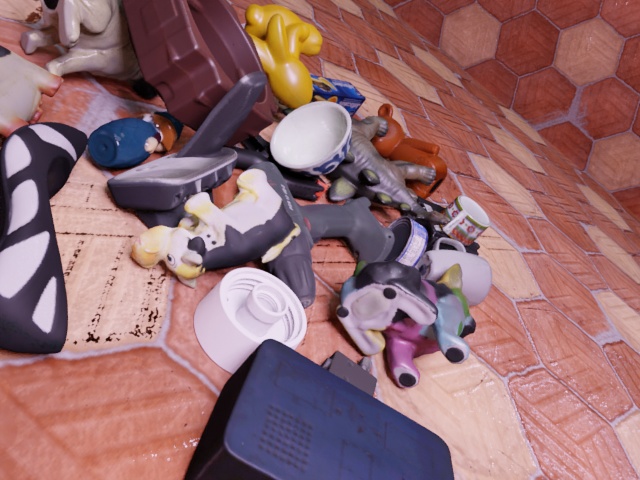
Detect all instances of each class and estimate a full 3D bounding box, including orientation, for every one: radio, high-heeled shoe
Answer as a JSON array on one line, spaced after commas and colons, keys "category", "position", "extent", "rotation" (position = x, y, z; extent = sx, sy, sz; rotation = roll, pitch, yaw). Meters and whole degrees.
[{"category": "radio", "position": [0.012, 0.193, 0.465], "extent": [0.229, 0.073, 0.131], "rotation": [34, 30, -13]}, {"category": "high-heeled shoe", "position": [-0.229, -0.015, 0.472], "extent": [0.145, 0.086, 0.249], "rotation": [38, 34, -11]}]

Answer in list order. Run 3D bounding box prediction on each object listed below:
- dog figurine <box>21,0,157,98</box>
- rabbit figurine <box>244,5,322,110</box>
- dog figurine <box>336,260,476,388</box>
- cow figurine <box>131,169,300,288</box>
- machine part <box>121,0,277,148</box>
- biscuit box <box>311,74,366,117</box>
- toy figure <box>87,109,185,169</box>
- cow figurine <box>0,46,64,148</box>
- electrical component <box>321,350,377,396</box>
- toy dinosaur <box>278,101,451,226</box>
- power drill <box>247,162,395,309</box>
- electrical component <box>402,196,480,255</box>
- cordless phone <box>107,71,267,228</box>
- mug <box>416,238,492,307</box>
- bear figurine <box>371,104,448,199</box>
[{"category": "dog figurine", "position": [-0.257, -0.271, 0.689], "extent": [0.190, 0.172, 0.121], "rotation": [-14, 70, -45]}, {"category": "rabbit figurine", "position": [-0.057, -0.294, 0.864], "extent": [0.162, 0.122, 0.173], "rotation": [40, 32, -64]}, {"category": "dog figurine", "position": [0.126, 0.078, 0.700], "extent": [0.191, 0.108, 0.219], "rotation": [46, 27, -2]}, {"category": "cow figurine", "position": [-0.106, 0.000, 0.566], "extent": [0.167, 0.068, 0.098], "rotation": [-33, 78, -29]}, {"category": "machine part", "position": [-0.149, -0.233, 0.687], "extent": [0.201, 0.087, 0.201], "rotation": [18, 49, -65]}, {"category": "biscuit box", "position": [0.011, -0.291, 1.097], "extent": [0.059, 0.063, 0.202], "rotation": [52, 33, 17]}, {"category": "toy figure", "position": [-0.214, -0.126, 0.649], "extent": [0.064, 0.058, 0.154], "rotation": [41, 28, 0]}, {"category": "cow figurine", "position": [-0.335, -0.122, 0.489], "extent": [0.127, 0.085, 0.195], "rotation": [32, 34, -24]}, {"category": "electrical component", "position": [0.029, 0.151, 0.583], "extent": [0.063, 0.021, 0.094], "rotation": [37, 31, -3]}, {"category": "toy dinosaur", "position": [0.036, -0.165, 0.925], "extent": [0.198, 0.105, 0.472], "rotation": [-10, 45, -47]}, {"category": "power drill", "position": [-0.001, -0.002, 0.707], "extent": [0.207, 0.086, 0.232], "rotation": [-1, 46, -37]}, {"category": "electrical component", "position": [0.220, -0.006, 0.957], "extent": [0.134, 0.058, 0.115], "rotation": [22, 37, -27]}, {"category": "cordless phone", "position": [-0.131, -0.102, 0.584], "extent": [0.089, 0.184, 0.146], "rotation": [45, 31, 0]}, {"category": "mug", "position": [0.203, 0.044, 0.846], "extent": [0.107, 0.081, 0.109], "rotation": [13, 62, -26]}, {"category": "bear figurine", "position": [0.147, -0.165, 1.028], "extent": [0.196, 0.120, 0.132], "rotation": [47, 35, 15]}]
